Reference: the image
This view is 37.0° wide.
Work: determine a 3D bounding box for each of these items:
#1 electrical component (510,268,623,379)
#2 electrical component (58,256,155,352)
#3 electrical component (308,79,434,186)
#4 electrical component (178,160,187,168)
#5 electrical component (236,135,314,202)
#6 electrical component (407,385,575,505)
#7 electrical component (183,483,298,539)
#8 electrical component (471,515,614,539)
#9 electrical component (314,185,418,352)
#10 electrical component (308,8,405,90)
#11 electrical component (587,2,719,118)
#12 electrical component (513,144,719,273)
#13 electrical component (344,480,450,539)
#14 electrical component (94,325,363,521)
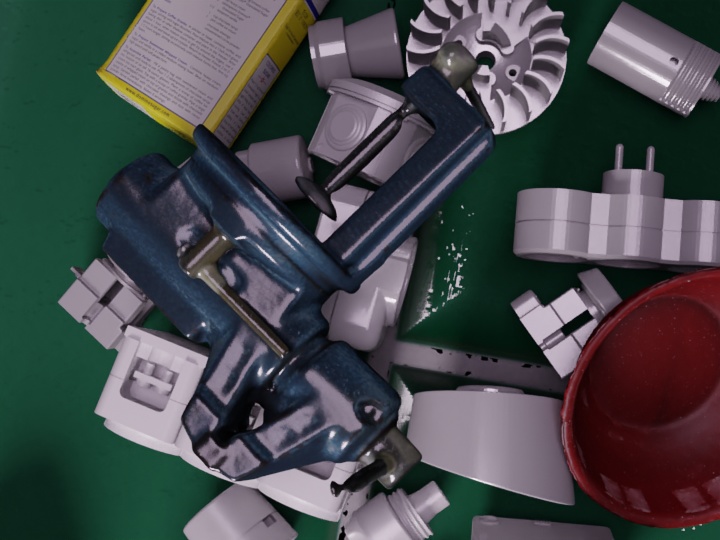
[{"bbox_3d":[0.133,0.031,0.655,0.055,0.048,0.066,-36,82,8],"label":"electrical component"},{"bbox_3d":[-0.151,0.014,0.680,0.066,0.048,0.055,42,96,8],"label":"electrical component"},{"bbox_3d":[0.011,-0.081,0.660,0.080,0.080,0.051,24,92,7],"label":"electrical component"},{"bbox_3d":[-0.093,-0.027,0.658,0.096,0.061,0.061,43,45,-1],"label":"electrical component"},{"bbox_3d":[-0.065,-0.060,0.683,0.078,0.040,0.040,-9,83,9],"label":"electrical component"},{"bbox_3d":[0.076,0.101,0.626,0.099,0.099,0.064,3,78,5],"label":"electrical component"},{"bbox_3d":[-0.074,0.160,0.653,0.055,0.055,0.047,-41,79,0],"label":"electrical component"},{"bbox_3d":[0.105,0.179,0.615,0.100,0.099,0.048,4,97,5],"label":"electrical component"},{"bbox_3d":[0.000,0.000,0.664,0.059,0.053,0.095,15,85,6],"label":"electrical component"},{"bbox_3d":[-0.002,-0.139,0.683,0.055,0.045,0.045,-9,83,4],"label":"electrical component"},{"bbox_3d":[0.188,-0.128,0.667,0.081,0.043,0.043,31,87,7],"label":"electrical component"},{"bbox_3d":[0.165,-0.040,0.655,0.138,0.052,0.073,5,84,4],"label":"electrical component"},{"bbox_3d":[0.025,0.152,0.651,0.062,0.043,0.043,-36,82,-1],"label":"electrical component"},{"bbox_3d":[-0.070,0.091,0.642,0.150,0.089,0.061,21,86,7],"label":"electrical component"}]
